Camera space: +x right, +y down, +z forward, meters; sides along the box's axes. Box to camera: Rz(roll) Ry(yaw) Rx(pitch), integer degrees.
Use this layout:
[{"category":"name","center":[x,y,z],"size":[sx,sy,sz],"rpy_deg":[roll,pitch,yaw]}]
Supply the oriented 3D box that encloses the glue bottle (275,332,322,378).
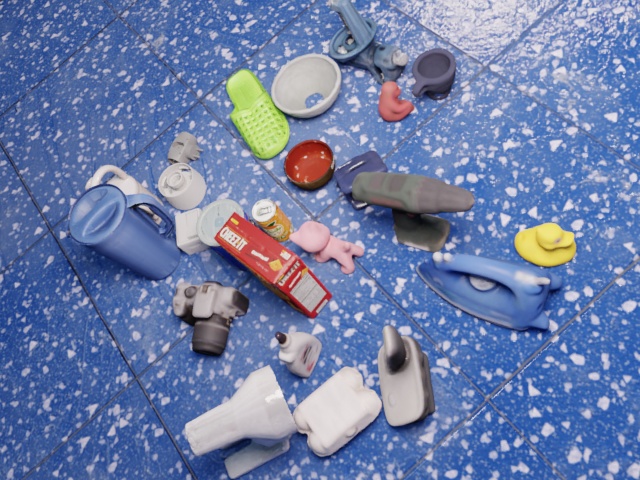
[{"category":"glue bottle","center":[-0.046,0.194,1.028],"size":[0.037,0.173,0.078],"rpy_deg":[12,71,24]}]

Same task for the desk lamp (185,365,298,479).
[{"category":"desk lamp","center":[-0.120,0.316,0.974],"size":[0.203,0.214,0.117],"rpy_deg":[-31,60,3]}]

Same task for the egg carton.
[{"category":"egg carton","center":[0.030,0.303,1.011],"size":[0.150,0.069,0.107],"rpy_deg":[-41,60,-2]}]

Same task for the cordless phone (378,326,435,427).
[{"category":"cordless phone","center":[0.129,0.224,0.947],"size":[0.094,0.185,0.147],"rpy_deg":[-15,62,12]}]

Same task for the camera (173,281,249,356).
[{"category":"camera","center":[-0.232,0.157,1.151],"size":[0.142,0.101,0.137],"rpy_deg":[0,67,19]}]

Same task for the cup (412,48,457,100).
[{"category":"cup","center":[0.240,-0.333,1.217],"size":[0.091,0.095,0.118],"rpy_deg":[33,80,29]}]

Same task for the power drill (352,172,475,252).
[{"category":"power drill","center":[0.177,-0.056,1.045],"size":[0.228,0.209,0.076],"rpy_deg":[16,72,25]}]

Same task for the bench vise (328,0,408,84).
[{"category":"bench vise","center":[0.100,-0.450,1.247],"size":[0.206,0.220,0.121],"rpy_deg":[12,71,24]}]

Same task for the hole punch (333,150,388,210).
[{"category":"hole punch","center":[0.083,-0.133,1.181],"size":[0.108,0.091,0.101],"rpy_deg":[-30,60,4]}]

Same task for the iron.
[{"category":"iron","center":[0.278,0.063,0.994],"size":[0.257,0.142,0.119],"rpy_deg":[15,72,25]}]

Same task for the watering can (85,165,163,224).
[{"category":"watering can","center":[-0.452,-0.096,1.290],"size":[0.172,0.194,0.101],"rpy_deg":[-4,65,18]}]

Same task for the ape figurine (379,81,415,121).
[{"category":"ape figurine","center":[0.157,-0.305,1.235],"size":[0.076,0.092,0.077],"rpy_deg":[-27,60,6]}]

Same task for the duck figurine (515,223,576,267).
[{"category":"duck figurine","center":[0.399,-0.001,1.014],"size":[0.104,0.086,0.077],"rpy_deg":[9,70,23]}]

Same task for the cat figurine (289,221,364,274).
[{"category":"cat figurine","center":[0.010,0.004,1.128],"size":[0.127,0.118,0.067],"rpy_deg":[18,73,25]}]

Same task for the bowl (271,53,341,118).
[{"category":"bowl","center":[-0.023,-0.343,1.324],"size":[0.167,0.075,0.167],"rpy_deg":[-7,64,16]}]
